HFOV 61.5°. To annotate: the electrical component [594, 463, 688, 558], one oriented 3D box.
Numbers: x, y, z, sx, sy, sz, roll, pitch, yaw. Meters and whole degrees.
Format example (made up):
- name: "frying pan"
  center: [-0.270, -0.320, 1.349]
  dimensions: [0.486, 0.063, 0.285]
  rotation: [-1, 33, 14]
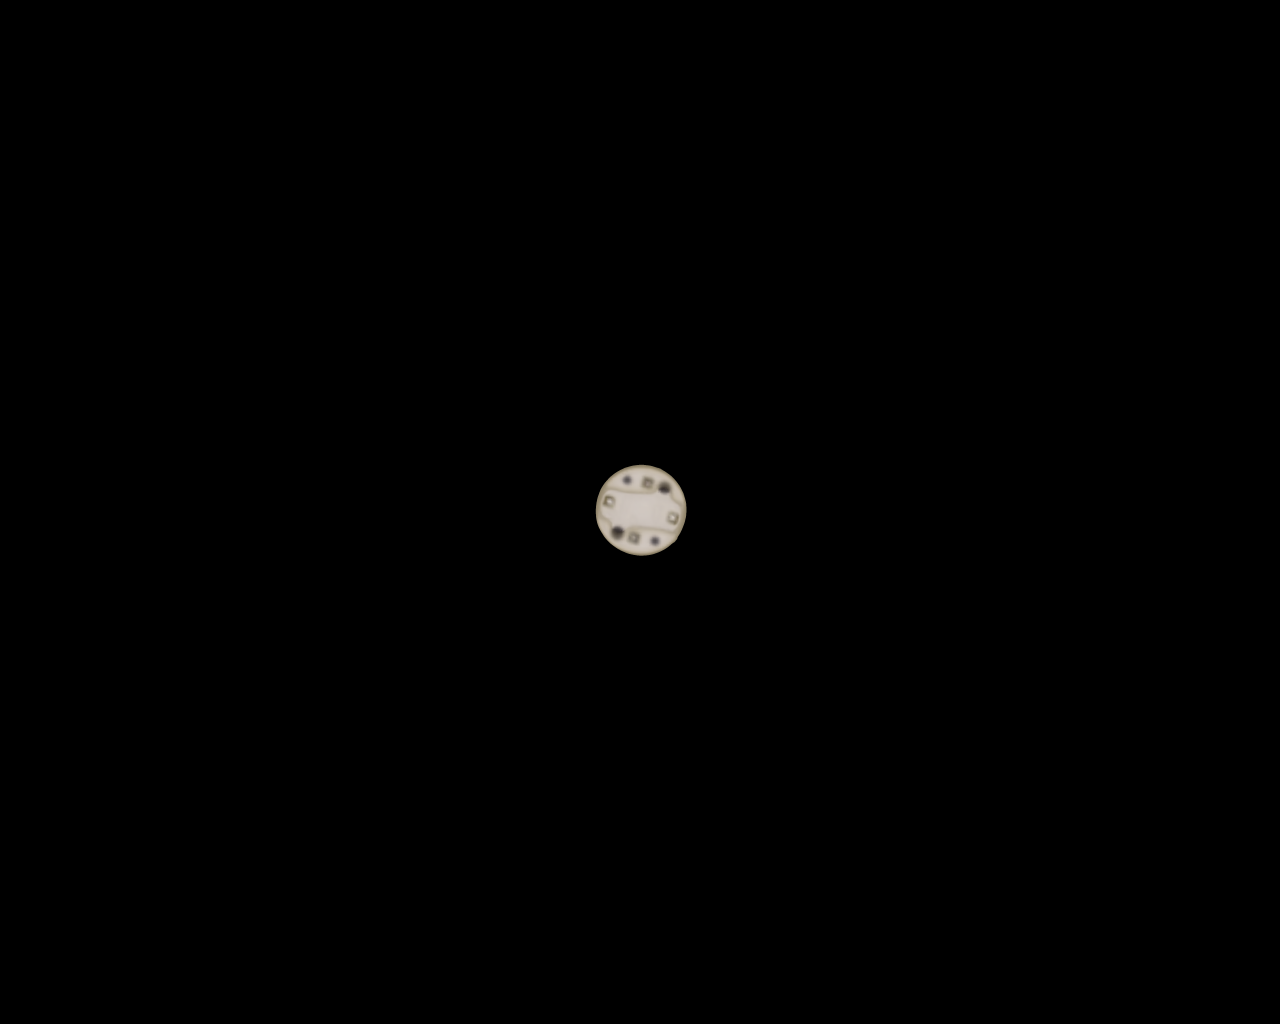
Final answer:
- name: "electrical component"
  center: [0.001, -0.003, 0.650]
  dimensions: [0.055, 0.055, 0.047]
  rotation: [0, 5, 0]
